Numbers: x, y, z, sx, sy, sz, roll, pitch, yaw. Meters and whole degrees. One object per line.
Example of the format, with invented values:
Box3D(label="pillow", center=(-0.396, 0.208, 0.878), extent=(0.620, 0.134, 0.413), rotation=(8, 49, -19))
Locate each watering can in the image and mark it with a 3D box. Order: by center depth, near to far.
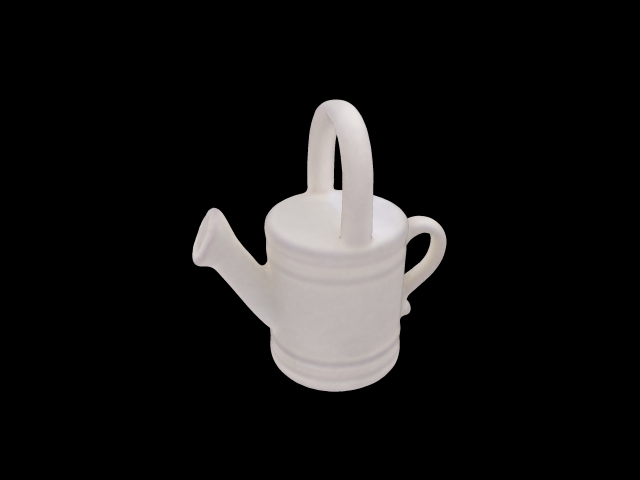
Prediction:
Box3D(label="watering can", center=(0.004, 0.002, 0.398), extent=(0.173, 0.194, 0.100), rotation=(-19, 34, -31))
